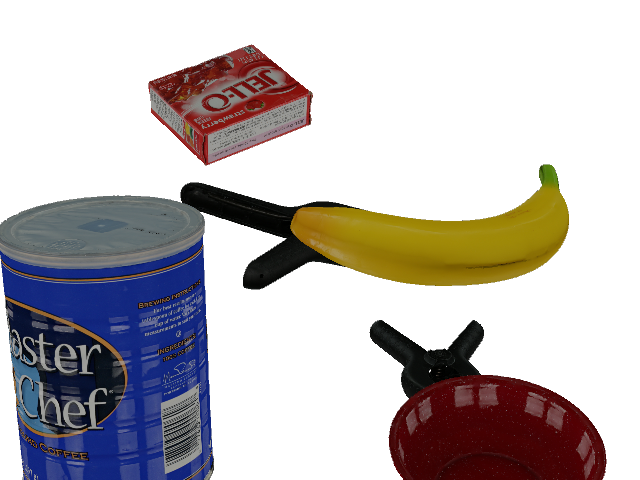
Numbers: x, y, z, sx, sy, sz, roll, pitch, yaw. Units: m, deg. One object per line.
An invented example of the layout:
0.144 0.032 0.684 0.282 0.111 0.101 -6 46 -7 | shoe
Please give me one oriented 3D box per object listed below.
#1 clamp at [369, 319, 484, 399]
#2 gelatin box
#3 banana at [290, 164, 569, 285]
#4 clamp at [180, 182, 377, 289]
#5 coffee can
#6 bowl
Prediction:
0.126 0.125 1.072 0.120 0.039 0.171 -9 29 -9 | clamp
-0.061 -0.095 0.730 0.089 0.030 0.073 -25 49 -26 | gelatin box
0.079 -0.003 0.618 0.197 0.037 0.070 -10 42 -32 | banana
-0.010 -0.001 0.973 0.209 0.036 0.165 4 29 -24 | clamp
-0.108 0.057 0.553 0.103 0.140 0.103 -1 18 0 | coffee can
0.132 0.174 0.815 0.162 0.055 0.162 0 33 0 | bowl
